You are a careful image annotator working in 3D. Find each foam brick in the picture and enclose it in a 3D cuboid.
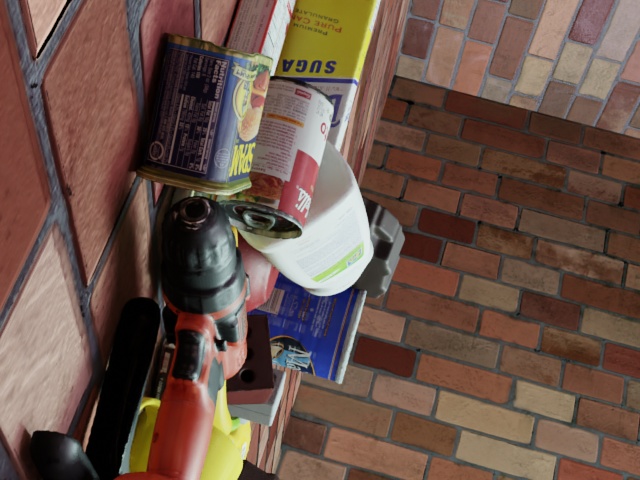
[{"bbox_3d":[-0.077,0.118,1.045,0.051,0.053,0.078,122,-36,-64],"label":"foam brick"}]

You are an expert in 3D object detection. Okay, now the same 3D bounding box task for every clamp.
[{"bbox_3d":[-0.139,0.156,0.641,0.164,0.036,0.210,-61,162,-71],"label":"clamp"}]

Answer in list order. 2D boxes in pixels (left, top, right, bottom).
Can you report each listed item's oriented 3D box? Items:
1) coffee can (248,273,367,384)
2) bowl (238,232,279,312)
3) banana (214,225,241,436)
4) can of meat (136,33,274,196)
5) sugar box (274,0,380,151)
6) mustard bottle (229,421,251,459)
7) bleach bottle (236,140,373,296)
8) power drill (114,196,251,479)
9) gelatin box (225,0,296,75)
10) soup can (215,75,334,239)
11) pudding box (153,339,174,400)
[{"bbox_3d":[-0.031,0.085,1.136,0.103,0.140,0.103,16,89,-86],"label":"coffee can"},{"bbox_3d":[-0.064,0.007,1.001,0.162,0.055,0.162,17,89,-86],"label":"bowl"},{"bbox_3d":[-0.083,0.084,0.793,0.069,0.037,0.198,-70,167,-56],"label":"banana"},{"bbox_3d":[-0.067,-0.076,0.643,0.102,0.057,0.084,-44,147,-81],"label":"can of meat"},{"bbox_3d":[-0.007,-0.164,0.869,0.048,0.093,0.176,-14,119,-84],"label":"sugar box"},{"bbox_3d":[-0.117,0.241,1.119,0.191,0.058,0.096,-54,160,-80],"label":"mustard bottle"},{"bbox_3d":[-0.006,0.001,0.926,0.102,0.068,0.251,-32,160,-4],"label":"bleach bottle"},{"bbox_3d":[-0.081,0.089,0.631,0.184,0.057,0.187,89,12,-57],"label":"power drill"},{"bbox_3d":[-0.045,-0.162,0.805,0.073,0.030,0.089,68,37,-81],"label":"gelatin box"},{"bbox_3d":[-0.033,-0.060,0.778,0.068,0.068,0.102,91,12,-73],"label":"soup can"},{"bbox_3d":[-0.107,0.107,0.887,0.113,0.039,0.090,-64,169,-70],"label":"pudding box"}]
